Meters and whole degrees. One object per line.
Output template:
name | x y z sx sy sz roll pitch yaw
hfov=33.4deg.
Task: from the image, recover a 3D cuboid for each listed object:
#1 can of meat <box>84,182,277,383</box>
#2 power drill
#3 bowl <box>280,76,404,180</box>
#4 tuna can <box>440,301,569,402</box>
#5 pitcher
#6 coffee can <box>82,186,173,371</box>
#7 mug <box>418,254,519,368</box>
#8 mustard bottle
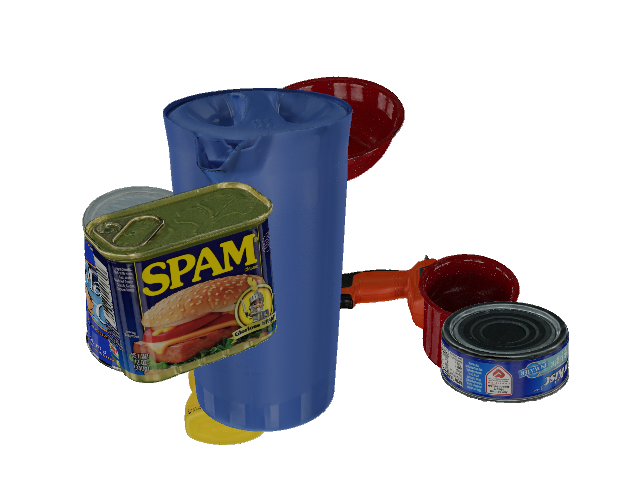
can of meat | -0.075 0.023 0.605 0.101 0.084 0.058 -18 30 -25
power drill | 0.044 0.070 1.236 0.188 0.057 0.184 0 27 7
bowl | 0.007 -0.106 1.110 0.162 0.055 0.162 -4 39 3
tuna can | 0.123 0.073 0.714 0.086 0.034 0.086 -3 22 1
pitcher | -0.039 0.010 0.801 0.149 0.243 0.145 -11 24 -25
coffee can | -0.164 0.036 0.975 0.102 0.140 0.103 5 37 -4
mug | 0.136 0.065 1.021 0.093 0.081 0.117 -8 39 -7
mustard bottle | -0.120 0.180 1.353 0.096 0.058 0.191 -3 27 -2
